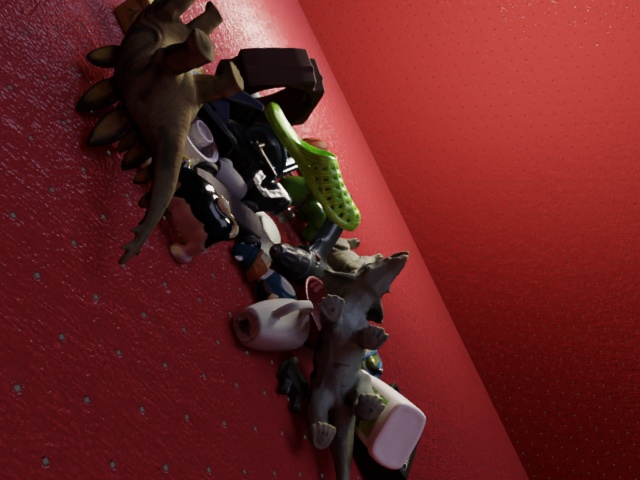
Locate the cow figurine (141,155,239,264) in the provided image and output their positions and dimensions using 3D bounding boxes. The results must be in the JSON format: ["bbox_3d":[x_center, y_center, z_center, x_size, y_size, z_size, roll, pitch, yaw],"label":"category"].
[{"bbox_3d":[-0.181,-0.062,0.734,0.167,0.098,0.068,64,23,1],"label":"cow figurine"}]

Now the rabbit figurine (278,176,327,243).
[{"bbox_3d":[-0.022,-0.085,1.205,0.170,0.159,0.121,32,41,-33],"label":"rabbit figurine"}]

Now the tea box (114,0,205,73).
[{"bbox_3d":[-0.267,-0.326,0.924,0.169,0.068,0.098,63,16,4],"label":"tea box"}]

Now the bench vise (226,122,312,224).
[{"bbox_3d":[-0.090,-0.145,1.061,0.224,0.129,0.240,45,35,7],"label":"bench vise"}]

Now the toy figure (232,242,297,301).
[{"bbox_3d":[-0.090,0.065,0.895,0.154,0.058,0.064,59,-22,-10],"label":"toy figure"}]

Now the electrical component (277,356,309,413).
[{"bbox_3d":[-0.041,0.226,0.852,0.063,0.021,0.094,59,16,-14],"label":"electrical component"}]

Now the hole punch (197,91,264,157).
[{"bbox_3d":[-0.166,-0.220,0.920,0.115,0.092,0.142,47,-13,-11],"label":"hole punch"}]

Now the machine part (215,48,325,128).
[{"bbox_3d":[-0.108,-0.287,1.054,0.201,0.201,0.087,-40,-117,63],"label":"machine part"}]

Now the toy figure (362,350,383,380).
[{"bbox_3d":[0.074,0.229,1.098,0.180,0.082,0.089,69,15,11],"label":"toy figure"}]

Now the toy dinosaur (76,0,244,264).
[{"bbox_3d":[-0.202,-0.188,0.680,0.105,0.199,0.472,46,24,-49],"label":"toy dinosaur"}]

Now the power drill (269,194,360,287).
[{"bbox_3d":[-0.002,-0.003,1.070,0.207,0.086,0.231,-68,150,-20],"label":"power drill"}]

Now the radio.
[{"bbox_3d":[0.127,0.375,1.044,0.131,0.073,0.229,65,17,7],"label":"radio"}]

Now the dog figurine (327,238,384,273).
[{"bbox_3d":[0.053,0.074,1.189,0.190,0.172,0.121,-48,152,-71],"label":"dog figurine"}]

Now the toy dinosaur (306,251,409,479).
[{"bbox_3d":[0.037,0.201,0.857,0.192,0.131,0.404,73,30,-86],"label":"toy dinosaur"}]

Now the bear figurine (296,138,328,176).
[{"bbox_3d":[-0.025,-0.155,1.363,0.132,0.120,0.195,20,-59,51],"label":"bear figurine"}]

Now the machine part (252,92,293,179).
[{"bbox_3d":[-0.127,-0.239,1.201,0.243,0.079,0.079,61,17,-12],"label":"machine part"}]

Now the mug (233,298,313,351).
[{"bbox_3d":[-0.067,0.123,0.796,0.107,0.109,0.081,7,58,-55],"label":"mug"}]

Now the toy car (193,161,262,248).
[{"bbox_3d":[-0.154,-0.050,0.876,0.202,0.053,0.089,44,36,-58],"label":"toy car"}]
